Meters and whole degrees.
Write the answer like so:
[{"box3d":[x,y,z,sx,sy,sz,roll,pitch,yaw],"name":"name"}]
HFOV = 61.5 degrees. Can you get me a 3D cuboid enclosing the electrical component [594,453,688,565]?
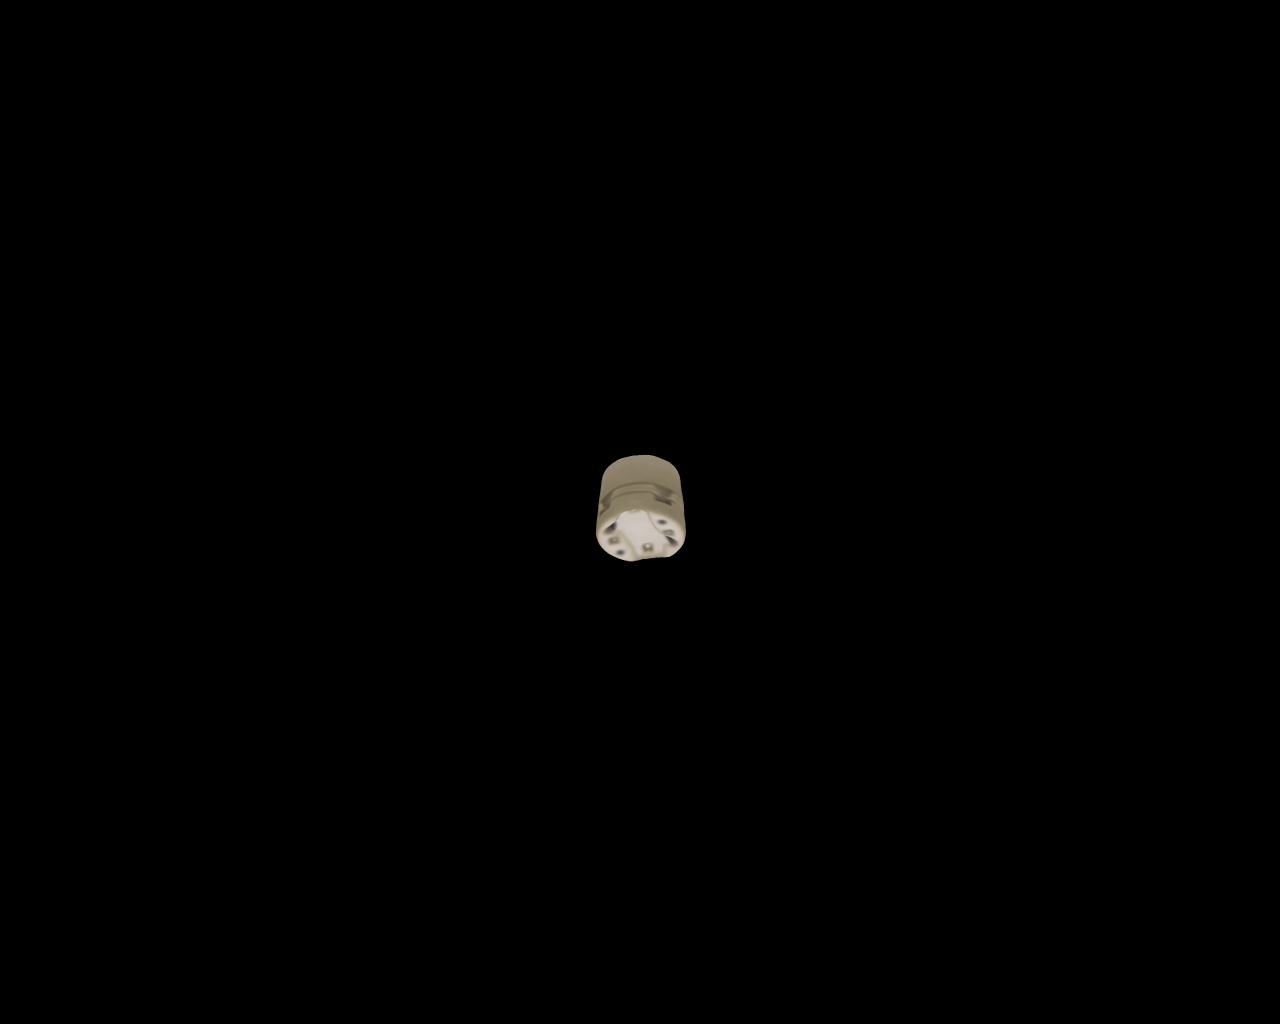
[{"box3d":[0.001,-0.003,0.650,0.055,0.047,0.055,0,-38,0],"name":"electrical component"}]
